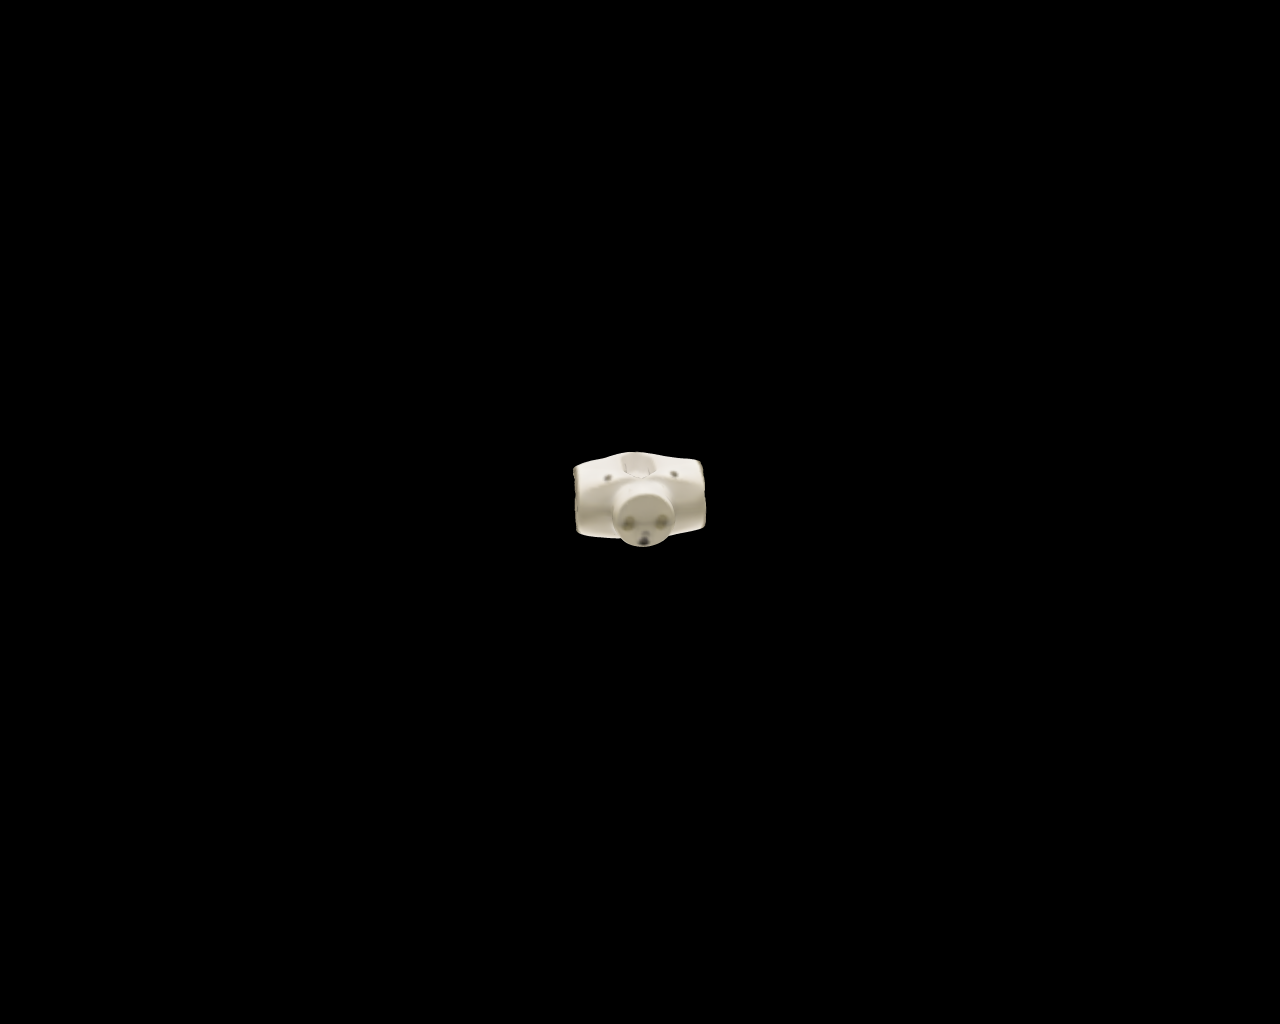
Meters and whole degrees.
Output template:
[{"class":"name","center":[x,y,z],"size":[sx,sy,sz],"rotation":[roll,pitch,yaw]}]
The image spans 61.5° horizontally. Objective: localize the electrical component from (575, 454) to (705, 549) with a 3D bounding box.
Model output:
[{"class":"electrical component","center":[0.001,-0.003,0.650],"size":[0.077,0.043,0.079],"rotation":[-2,24,-5]}]
